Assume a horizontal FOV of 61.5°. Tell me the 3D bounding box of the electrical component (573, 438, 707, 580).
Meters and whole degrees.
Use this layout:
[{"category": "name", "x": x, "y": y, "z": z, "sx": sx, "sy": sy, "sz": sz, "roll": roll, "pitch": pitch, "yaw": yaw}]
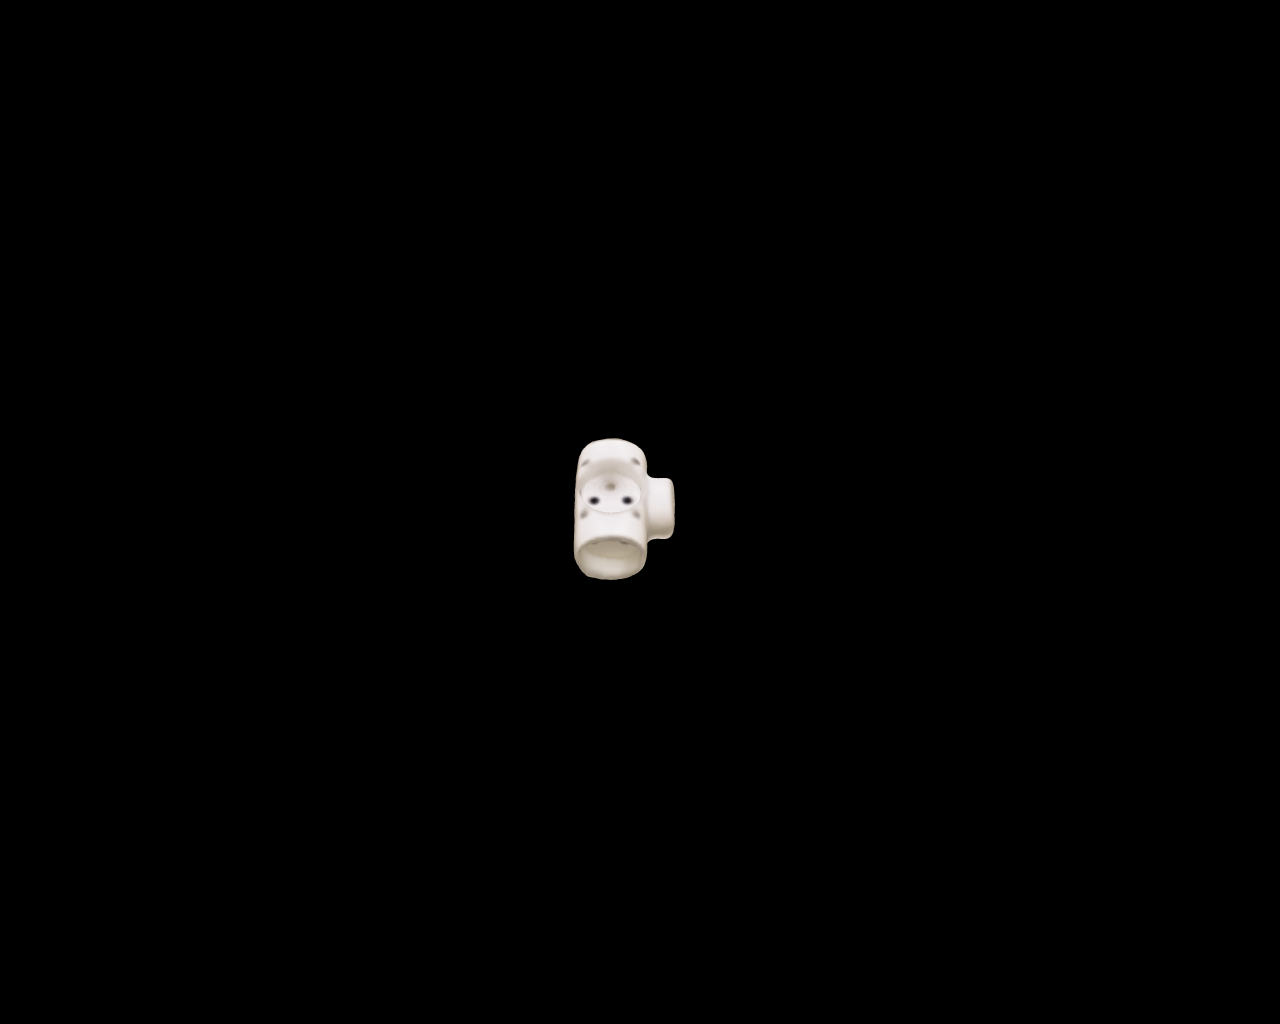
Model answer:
[{"category": "electrical component", "x": 0.001, "y": -0.003, "z": 0.650, "sx": 0.079, "sy": 0.077, "sz": 0.044, "roll": 0, "pitch": -39, "yaw": 0}]
